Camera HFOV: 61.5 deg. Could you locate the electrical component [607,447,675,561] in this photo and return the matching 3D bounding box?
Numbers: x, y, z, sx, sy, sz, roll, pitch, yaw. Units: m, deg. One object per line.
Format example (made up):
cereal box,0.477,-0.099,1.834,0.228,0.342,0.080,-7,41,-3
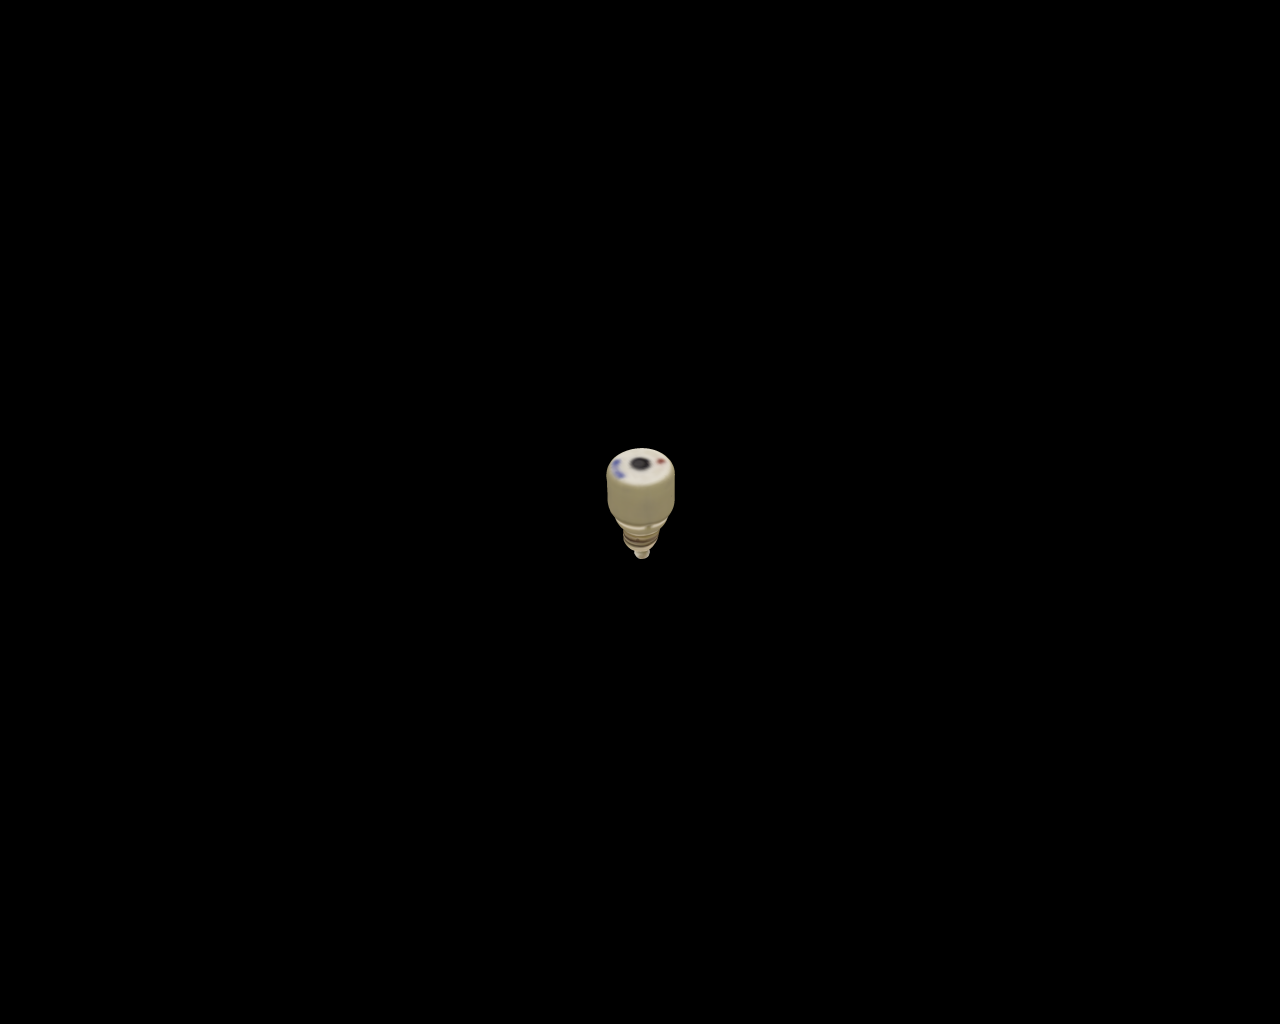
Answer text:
electrical component,0.001,-0.003,0.650,0.040,0.078,0.040,0,40,0
